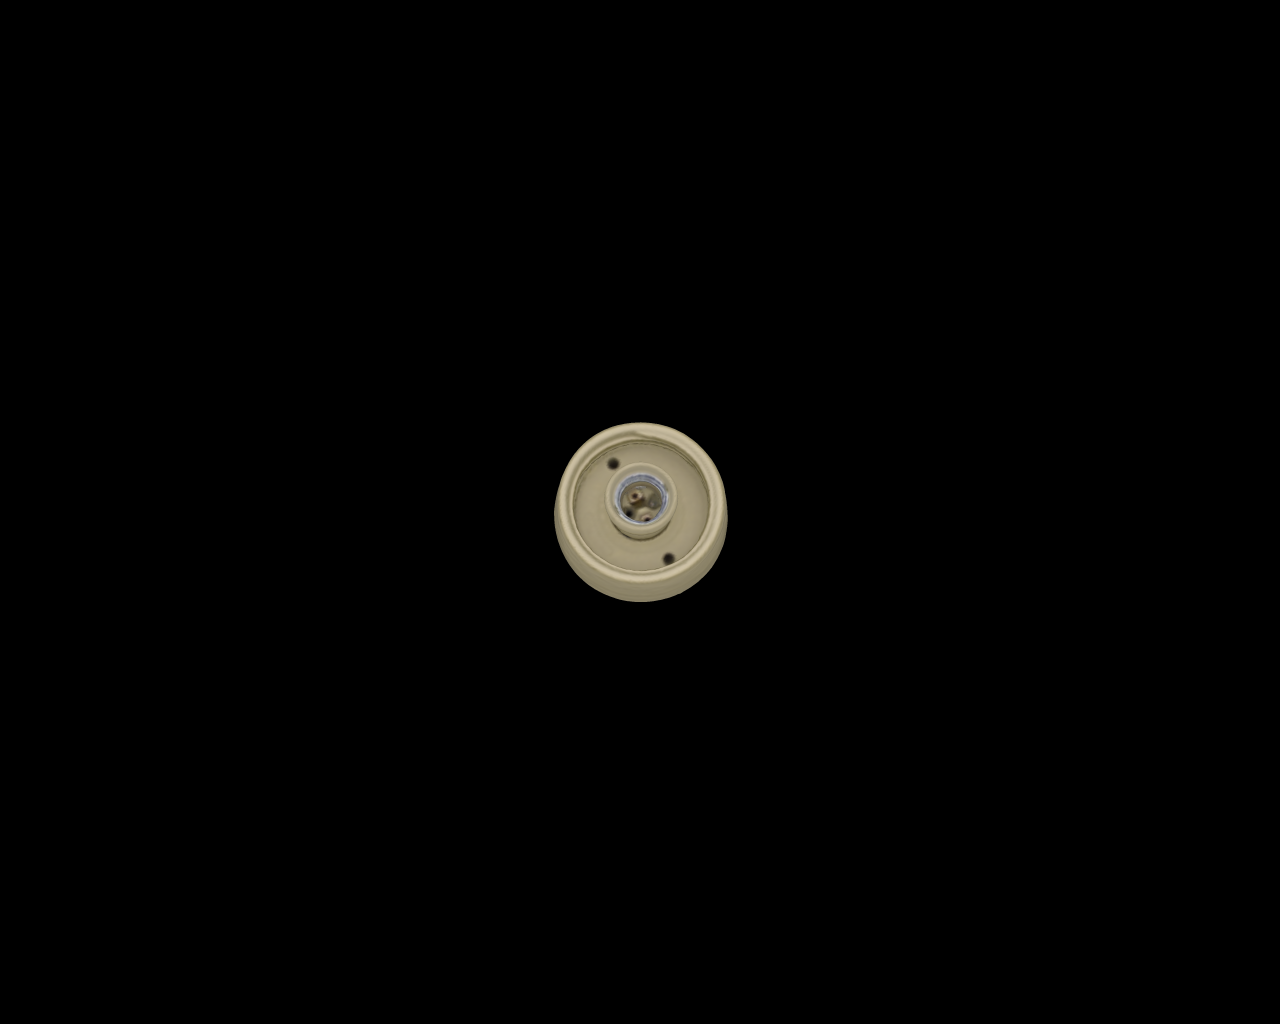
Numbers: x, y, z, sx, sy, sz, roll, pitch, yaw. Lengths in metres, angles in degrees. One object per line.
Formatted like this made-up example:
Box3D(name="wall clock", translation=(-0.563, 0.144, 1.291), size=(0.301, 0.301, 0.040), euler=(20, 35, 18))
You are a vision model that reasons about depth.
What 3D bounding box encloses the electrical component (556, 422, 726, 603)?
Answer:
Box3D(name="electrical component", translation=(0.001, -0.003, 0.650), size=(0.108, 0.108, 0.060), euler=(0, -13, 0))
